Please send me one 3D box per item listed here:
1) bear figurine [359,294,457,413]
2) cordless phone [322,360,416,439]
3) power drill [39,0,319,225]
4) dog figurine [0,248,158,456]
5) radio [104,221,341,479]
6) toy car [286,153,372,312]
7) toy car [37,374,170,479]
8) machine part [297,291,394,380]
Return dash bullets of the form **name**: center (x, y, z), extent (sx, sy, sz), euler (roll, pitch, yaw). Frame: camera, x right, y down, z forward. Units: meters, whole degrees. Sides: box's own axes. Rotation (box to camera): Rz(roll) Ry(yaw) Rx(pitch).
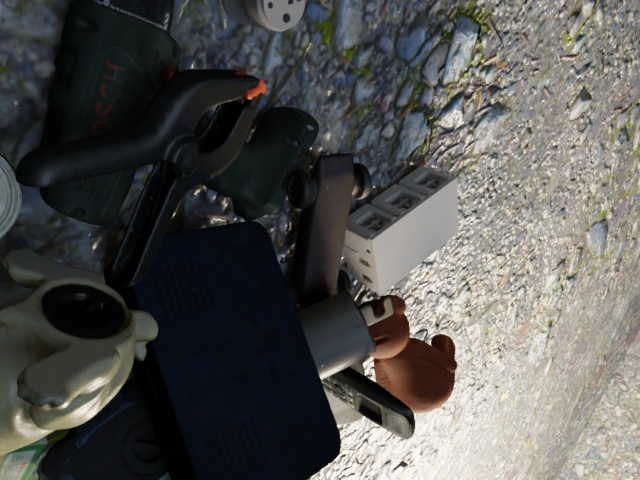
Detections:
- **bear figurine**: center (0.105, 0.143, 0.748), extent (0.120, 0.132, 0.195), euler (-32, 108, 18)
- **cordless phone**: center (0.041, 0.192, 0.639), extent (0.089, 0.184, 0.146), euler (-34, 133, -32)
- **power drill**: center (-0.095, -0.109, 0.414), extent (0.207, 0.086, 0.232), euler (20, 97, -53)
- **dog figurine**: center (-0.205, 0.112, 0.326), extent (0.172, 0.121, 0.190), euler (14, 117, -28)
- **radio**: center (-0.080, 0.103, 0.455), extent (0.131, 0.073, 0.229), euler (-17, 84, -35)
- **toy car**: center (-0.001, -0.002, 0.585), extent (0.089, 0.053, 0.201), euler (-11, 124, -28)
- **toy car**: center (-0.164, 0.188, 0.495), extent (0.162, 0.109, 0.103), euler (-36, 176, -18)
- **machine part**: center (-0.031, 0.122, 0.570), extent (0.243, 0.079, 0.079), euler (-25, 131, -8)
